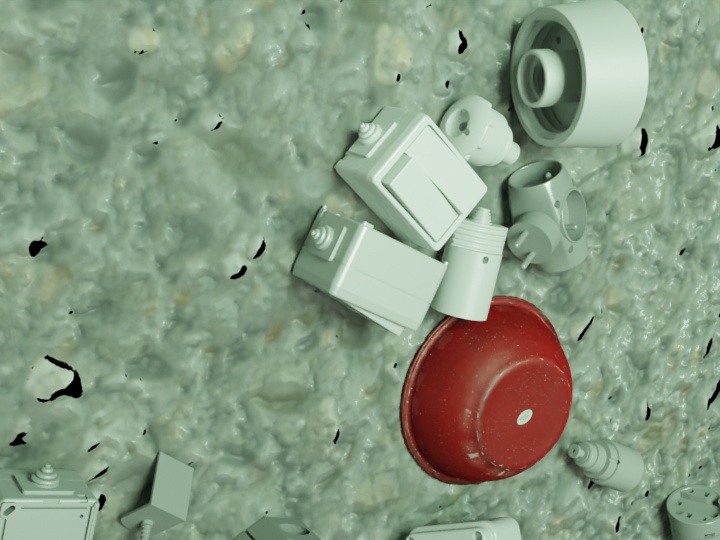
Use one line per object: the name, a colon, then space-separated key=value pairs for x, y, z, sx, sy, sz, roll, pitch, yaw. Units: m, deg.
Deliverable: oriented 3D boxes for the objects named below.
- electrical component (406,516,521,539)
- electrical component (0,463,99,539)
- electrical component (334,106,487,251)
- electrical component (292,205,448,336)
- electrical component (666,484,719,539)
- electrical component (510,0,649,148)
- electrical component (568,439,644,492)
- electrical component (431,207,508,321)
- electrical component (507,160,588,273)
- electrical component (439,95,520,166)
electrical component: x=0.085 y=0.251 z=0.830 sx=0.057 sy=0.078 sz=0.113 roll=7 pitch=72 yaw=-57
electrical component: x=-0.205 y=0.162 z=0.669 sx=0.062 sy=0.061 sz=0.096 roll=8 pitch=99 yaw=-32
electrical component: x=0.034 y=-0.067 z=0.747 sx=0.061 sy=0.061 sz=0.096 roll=-50 pitch=122 yaw=-9
electrical component: x=0.000 y=0.000 z=0.745 sx=0.096 sy=0.062 sz=0.061 roll=25 pitch=90 yaw=-34
electrical component: x=0.318 y=0.237 z=1.009 sx=0.055 sy=0.055 sz=0.047 roll=-25 pitch=119 yaw=-23
electrical component: x=0.148 y=-0.139 z=0.771 sx=0.060 sy=0.108 sz=0.108 roll=-8 pitch=108 yaw=-22
electrical component: x=0.211 y=0.166 z=0.932 sx=0.078 sy=0.040 sz=0.040 roll=23 pitch=91 yaw=-33
electrical component: x=0.083 y=-0.007 z=0.804 sx=0.043 sy=0.043 sz=0.081 roll=8 pitch=100 yaw=-32
electrical component: x=0.137 y=-0.031 z=0.819 sx=0.079 sy=0.044 sz=0.077 roll=-48 pitch=126 yaw=-41
electrical component: x=0.091 y=-0.095 z=0.784 sx=0.062 sy=0.048 sz=0.048 roll=23 pitch=92 yaw=-40
